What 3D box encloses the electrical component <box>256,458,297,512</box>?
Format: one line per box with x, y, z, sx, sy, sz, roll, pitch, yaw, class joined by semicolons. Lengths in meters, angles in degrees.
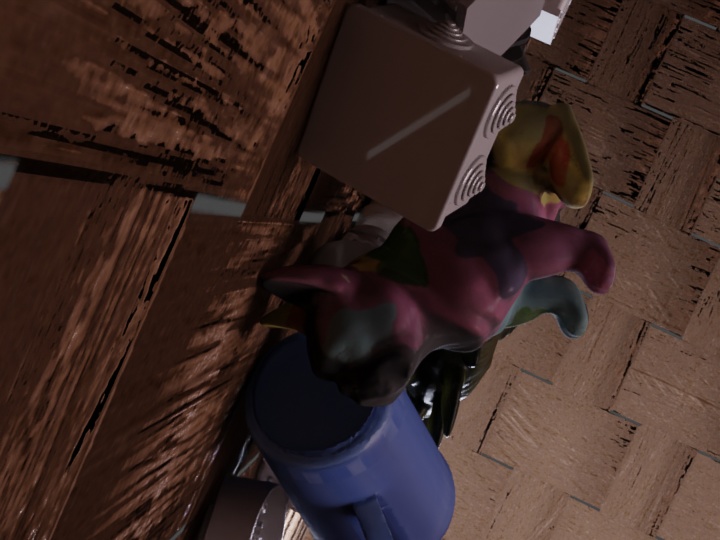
-0.023;0.169;1.130;0.186;0.105;0.060;-59;172;-48;electrical component

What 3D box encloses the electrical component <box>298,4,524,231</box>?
0.027;-0.082;0.559;0.048;0.100;0.099;-32;148;-57;electrical component

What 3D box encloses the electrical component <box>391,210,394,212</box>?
0.034;-0.088;0.766;0.042;0.064;0.081;-38;155;-49;electrical component

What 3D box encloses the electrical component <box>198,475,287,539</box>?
-0.093;0.211;0.842;0.099;0.064;0.099;-164;-90;-89;electrical component

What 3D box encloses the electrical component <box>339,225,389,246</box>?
0.000;0.000;0.871;0.057;0.058;0.078;-56;170;-43;electrical component

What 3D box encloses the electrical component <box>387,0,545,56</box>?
0.062;-0.166;0.614;0.089;0.062;0.150;-46;172;-8;electrical component

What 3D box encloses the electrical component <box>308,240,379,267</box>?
0.000;0.025;0.776;0.099;0.099;0.064;105;5;-60;electrical component

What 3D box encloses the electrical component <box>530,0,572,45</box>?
0.144;-0.255;0.947;0.150;0.089;0.061;-24;138;-82;electrical component
